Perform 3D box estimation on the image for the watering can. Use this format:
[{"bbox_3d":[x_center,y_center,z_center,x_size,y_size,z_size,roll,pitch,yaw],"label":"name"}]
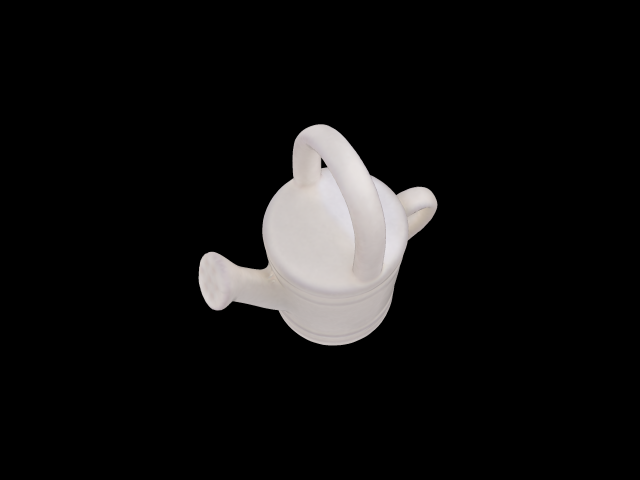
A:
[{"bbox_3d":[0.005,0.003,0.399,0.100,0.194,0.173,38,69,18],"label":"watering can"}]
